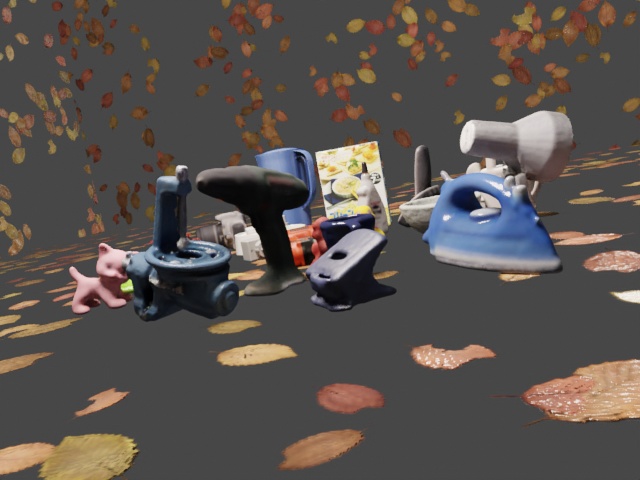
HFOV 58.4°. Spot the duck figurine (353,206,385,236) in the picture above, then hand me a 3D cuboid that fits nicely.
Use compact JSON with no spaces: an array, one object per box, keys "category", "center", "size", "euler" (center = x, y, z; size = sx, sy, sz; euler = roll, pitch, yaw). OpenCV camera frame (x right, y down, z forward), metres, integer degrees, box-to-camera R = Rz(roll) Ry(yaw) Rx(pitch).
[{"category":"duck figurine","center":[0.093,-0.030,1.201],"size":[0.077,0.086,0.104],"euler":[-11,8,-3]}]

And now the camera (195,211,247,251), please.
[{"category":"camera","center":[-0.265,-0.020,1.544],"size":[0.137,0.101,0.143],"euler":[-12,8,-11]}]

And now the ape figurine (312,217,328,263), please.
[{"category":"ape figurine","center":[0.010,0.004,1.043],"size":[0.076,0.092,0.078],"euler":[-9,8,8]}]

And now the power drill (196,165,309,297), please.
[{"category":"power drill","center":[-0.093,-0.021,0.920],"size":[0.075,0.208,0.230],"euler":[-5,10,34]}]

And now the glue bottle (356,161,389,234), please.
[{"category":"glue bottle","center":[0.113,-0.094,1.312],"size":[0.037,0.173,0.078],"euler":[-2,11,45]}]

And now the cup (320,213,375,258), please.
[{"category":"cup","center":[0.054,0.010,0.930],"size":[0.092,0.095,0.117],"euler":[-11,8,-8]}]

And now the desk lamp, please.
[{"category":"desk lamp","center":[0.330,-0.109,0.991],"size":[0.203,0.213,0.118],"euler":[-11,8,-8]}]

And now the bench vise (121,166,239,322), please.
[{"category":"bench vise","center":[-0.226,0.010,0.831],"size":[0.207,0.220,0.122],"euler":[-8,8,17]}]

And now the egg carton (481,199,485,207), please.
[{"category":"egg carton","center":[0.422,-0.104,1.368],"size":[0.107,0.069,0.150],"euler":[-10,8,5]}]

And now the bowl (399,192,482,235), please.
[{"category":"bowl","center":[0.249,-0.049,1.172],"size":[0.167,0.075,0.167],"euler":[-10,8,2]}]

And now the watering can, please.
[{"category":"watering can","center":[0.367,-0.128,1.151],"size":[0.172,0.194,0.101],"euler":[-4,10,39]}]

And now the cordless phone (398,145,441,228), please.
[{"category":"cordless phone","center":[0.233,-0.128,1.360],"size":[0.094,0.185,0.148],"euler":[-6,9,27]}]

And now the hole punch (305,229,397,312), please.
[{"category":"hole punch","center":[0.036,0.038,0.761],"size":[0.101,0.091,0.108],"euler":[-14,9,-24]}]

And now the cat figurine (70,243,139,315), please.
[{"category":"cat figurine","center":[-0.387,0.064,1.032],"size":[0.127,0.118,0.067],"euler":[-10,8,1]}]

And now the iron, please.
[{"category":"iron","center":[0.248,-0.036,0.831],"size":[0.119,0.141,0.257],"euler":[-13,8,-20]}]
